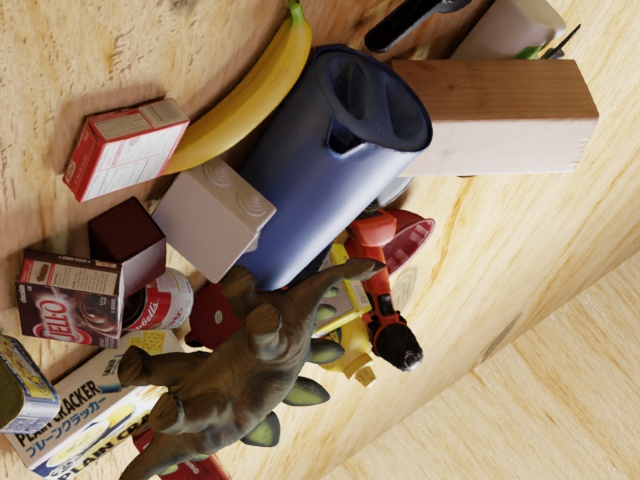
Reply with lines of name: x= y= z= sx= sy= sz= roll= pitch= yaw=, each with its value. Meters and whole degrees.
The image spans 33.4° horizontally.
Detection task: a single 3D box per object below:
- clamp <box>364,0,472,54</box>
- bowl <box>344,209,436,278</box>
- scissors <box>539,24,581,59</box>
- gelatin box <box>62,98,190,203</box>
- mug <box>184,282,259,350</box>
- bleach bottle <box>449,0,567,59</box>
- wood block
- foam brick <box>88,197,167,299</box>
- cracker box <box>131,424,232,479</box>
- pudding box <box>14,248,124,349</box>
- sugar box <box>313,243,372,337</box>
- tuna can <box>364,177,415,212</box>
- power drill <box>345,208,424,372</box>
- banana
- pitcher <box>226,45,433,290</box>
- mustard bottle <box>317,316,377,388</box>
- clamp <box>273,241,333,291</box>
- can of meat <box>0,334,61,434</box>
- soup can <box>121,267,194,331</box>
clamp: x=0.109 y=-0.232 z=0.992 sx=0.171 sy=0.039 sz=0.120 roll=-20 pitch=155 yaw=-47
bowl: x=0.083 y=0.007 z=1.491 sx=0.162 sy=0.055 sz=0.162 roll=-35 pitch=162 yaw=-14
scissors: x=0.263 y=-0.209 z=1.183 sx=0.096 sy=0.016 sz=0.202 roll=-39 pitch=177 yaw=-26
gelatin box: x=-0.157 y=-0.074 z=0.861 sx=0.089 sy=0.030 sz=0.073 roll=-22 pitch=157 yaw=-42
mug: x=-0.113 y=0.098 z=1.282 sx=0.117 sy=0.093 sz=0.081 roll=-28 pitch=162 yaw=21
bleach bottle: x=0.160 y=-0.171 z=1.208 sx=0.251 sy=0.068 sz=0.102 roll=-47 pitch=163 yaw=32
wood block: x=0.172 y=-0.128 z=1.120 sx=0.206 sy=0.090 sz=0.091 roll=-2 pitch=142 yaw=-12
foam brick: x=-0.177 y=0.008 z=0.985 sx=0.053 sy=0.051 sz=0.078 roll=-33 pitch=161 yaw=-24
cracker box: x=-0.171 y=0.293 z=1.391 sx=0.072 sy=0.164 sz=0.214 roll=-38 pitch=-174 yaw=-11
pudding box: x=-0.222 y=0.055 z=0.956 sx=0.090 sy=0.039 sz=0.114 roll=8 pitch=147 yaw=-6
sugar box: x=-0.032 y=0.084 z=1.324 sx=0.176 sy=0.093 sz=0.048 roll=-30 pitch=165 yaw=24
tuna can: x=0.078 y=-0.075 z=1.318 sx=0.086 sy=0.034 sz=0.086 roll=-35 pitch=162 yaw=-14
power drill: x=0.078 y=0.061 z=1.337 sx=0.057 sy=0.187 sz=0.184 roll=-12 pitch=-167 yaw=-11
banana: x=-0.066 y=-0.125 z=0.915 sx=0.069 sy=0.037 sz=0.198 roll=19 pitch=121 yaw=-47
pitcher: x=-0.007 y=-0.065 z=1.043 sx=0.149 sy=0.145 sz=0.243 roll=6 pitch=139 yaw=-39
mustard bottle: x=0.008 y=0.110 z=1.367 sx=0.058 sy=0.192 sz=0.096 roll=-20 pitch=154 yaw=-45
clamp: x=-0.008 y=0.001 z=1.200 sx=0.165 sy=0.036 sz=0.210 roll=-53 pitch=-170 yaw=23
can of meat: x=-0.292 y=0.129 z=0.970 sx=0.057 sy=0.102 sz=0.084 roll=-40 pitch=164 yaw=2
soup can: x=-0.179 y=0.058 z=1.074 sx=0.068 sy=0.068 sz=0.102 roll=-43 pitch=163 yaw=12
